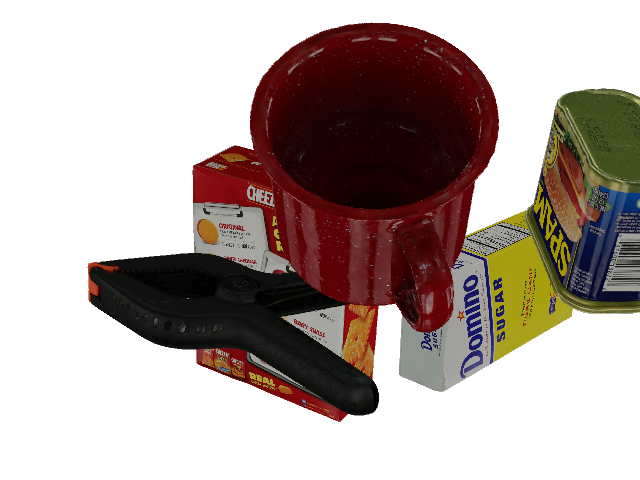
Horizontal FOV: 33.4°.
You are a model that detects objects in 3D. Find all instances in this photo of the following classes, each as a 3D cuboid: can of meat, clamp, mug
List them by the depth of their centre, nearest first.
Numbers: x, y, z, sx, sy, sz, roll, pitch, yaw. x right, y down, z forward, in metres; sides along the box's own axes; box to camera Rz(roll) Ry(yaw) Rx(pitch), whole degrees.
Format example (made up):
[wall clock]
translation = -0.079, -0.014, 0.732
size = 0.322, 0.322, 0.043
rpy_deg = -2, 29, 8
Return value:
[mug]
translation = 0.025, -0.016, 0.425
size = 0.093, 0.117, 0.081
rpy_deg = -19, -30, -9
[can of meat]
translation = 0.155, -0.024, 0.587
size = 0.057, 0.084, 0.102
rpy_deg = 0, 37, -6
[clamp]
translation = -0.044, 0.039, 0.684
size = 0.210, 0.036, 0.164
rpy_deg = 12, 26, 14

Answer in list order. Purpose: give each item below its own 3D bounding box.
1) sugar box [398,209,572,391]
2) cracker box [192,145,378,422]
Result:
[sugar box]
translation = 0.130, 0.038, 0.792
size = 0.048, 0.093, 0.175
rpy_deg = 19, 29, 37
[cracker box]
translation = -0.030, 0.037, 0.966
size = 0.164, 0.214, 0.072
rpy_deg = 18, 32, 26
